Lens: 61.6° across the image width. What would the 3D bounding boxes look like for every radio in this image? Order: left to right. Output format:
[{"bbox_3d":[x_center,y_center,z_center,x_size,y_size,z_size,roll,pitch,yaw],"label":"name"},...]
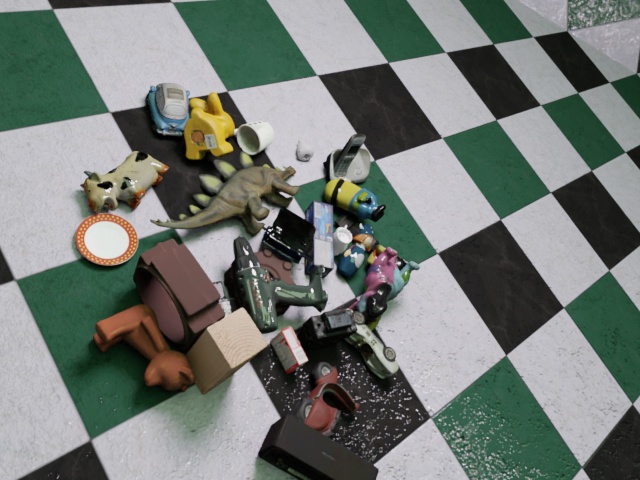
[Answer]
[{"bbox_3d":[-0.008,0.454,1.103,0.229,0.131,0.073,34,52,-7],"label":"radio"}]

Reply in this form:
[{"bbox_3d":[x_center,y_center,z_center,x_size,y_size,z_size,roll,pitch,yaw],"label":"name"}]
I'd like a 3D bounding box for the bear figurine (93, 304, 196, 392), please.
[{"bbox_3d":[-0.344,0.231,1.066,0.132,0.120,0.196,-27,83,-34],"label":"bear figurine"}]

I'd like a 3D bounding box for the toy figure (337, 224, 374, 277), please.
[{"bbox_3d":[0.102,0.026,1.439,0.058,0.064,0.154,29,76,14],"label":"toy figure"}]

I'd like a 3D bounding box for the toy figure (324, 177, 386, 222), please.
[{"bbox_3d":[0.094,-0.113,1.500,0.180,0.082,0.089,36,39,23],"label":"toy figure"}]

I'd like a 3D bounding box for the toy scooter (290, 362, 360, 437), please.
[{"bbox_3d":[0.019,0.374,1.205,0.135,0.075,0.184,37,46,-6],"label":"toy scooter"}]

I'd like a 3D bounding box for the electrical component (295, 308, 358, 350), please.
[{"bbox_3d":[0.018,0.209,1.262,0.115,0.134,0.058,-8,66,-30],"label":"electrical component"}]

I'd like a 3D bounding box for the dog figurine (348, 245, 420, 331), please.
[{"bbox_3d":[0.150,0.127,1.411,0.108,0.191,0.219,35,86,-10],"label":"dog figurine"}]

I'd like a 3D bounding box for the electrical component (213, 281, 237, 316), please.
[{"bbox_3d":[-0.229,0.157,1.213,0.075,0.047,0.119,-9,67,-33],"label":"electrical component"}]

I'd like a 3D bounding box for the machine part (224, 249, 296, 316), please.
[{"bbox_3d":[-0.141,0.106,1.287,0.179,0.056,0.179,12,58,-21],"label":"machine part"}]

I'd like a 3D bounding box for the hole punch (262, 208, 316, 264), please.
[{"bbox_3d":[-0.086,0.000,1.348,0.142,0.092,0.116,34,43,-13],"label":"hole punch"}]

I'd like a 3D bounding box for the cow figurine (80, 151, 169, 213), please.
[{"bbox_3d":[-0.458,-0.135,1.239,0.127,0.085,0.195,38,51,-6],"label":"cow figurine"}]

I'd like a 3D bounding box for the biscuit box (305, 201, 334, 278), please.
[{"bbox_3d":[-0.003,-0.004,1.423,0.059,0.063,0.203,13,56,-21],"label":"biscuit box"}]

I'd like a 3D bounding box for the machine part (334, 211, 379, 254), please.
[{"bbox_3d":[0.109,-0.022,1.512,0.139,0.039,0.084,45,46,4],"label":"machine part"}]

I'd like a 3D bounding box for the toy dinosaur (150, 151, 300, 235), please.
[{"bbox_3d":[-0.207,-0.110,1.355,0.199,0.105,0.471,40,42,8],"label":"toy dinosaur"}]

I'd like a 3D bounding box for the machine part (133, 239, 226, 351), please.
[{"bbox_3d":[-0.295,0.116,1.103,0.087,0.201,0.201,-33,81,-36],"label":"machine part"}]

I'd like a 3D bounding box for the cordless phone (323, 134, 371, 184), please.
[{"bbox_3d":[0.102,-0.246,1.547,0.146,0.184,0.089,-8,62,-32],"label":"cordless phone"}]

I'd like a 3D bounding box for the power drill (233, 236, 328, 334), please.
[{"bbox_3d":[-0.090,0.095,1.236,0.207,0.086,0.232,3,65,-29],"label":"power drill"}]

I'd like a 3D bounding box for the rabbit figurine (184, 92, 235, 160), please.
[{"bbox_3d":[-0.287,-0.297,1.409,0.173,0.122,0.162,-47,121,-62],"label":"rabbit figurine"}]

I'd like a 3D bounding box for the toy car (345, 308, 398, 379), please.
[{"bbox_3d":[0.112,0.253,1.325,0.202,0.073,0.056,48,51,4],"label":"toy car"}]

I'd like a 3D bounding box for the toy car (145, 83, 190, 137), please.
[{"bbox_3d":[-0.389,-0.352,1.395,0.109,0.103,0.162,2,60,-27],"label":"toy car"}]
